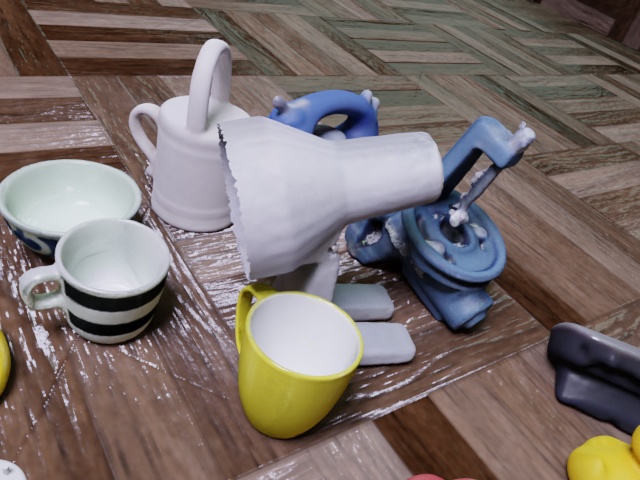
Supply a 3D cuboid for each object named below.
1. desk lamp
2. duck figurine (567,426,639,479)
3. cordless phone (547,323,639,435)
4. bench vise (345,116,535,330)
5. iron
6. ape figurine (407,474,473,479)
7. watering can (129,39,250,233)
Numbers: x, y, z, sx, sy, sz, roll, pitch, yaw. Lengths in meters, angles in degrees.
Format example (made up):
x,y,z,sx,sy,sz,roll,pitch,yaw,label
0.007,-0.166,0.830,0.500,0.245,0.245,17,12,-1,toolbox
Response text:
x,y,z,sx,sy,sz,roll,pitch,yaw,label
0.004,0.002,0.482,0.204,0.213,0.117,1,38,-21,desk lamp
0.261,0.179,0.462,0.105,0.086,0.077,6,37,-15,duck figurine
0.309,0.085,0.523,0.147,0.185,0.094,21,35,5,cordless phone
0.109,-0.040,0.577,0.207,0.220,0.122,31,37,18,bench vise
0.012,-0.132,0.728,0.118,0.141,0.259,37,40,26,iron
0.085,0.186,0.373,0.076,0.092,0.078,17,35,0,ape figurine
-0.112,-0.112,0.604,0.173,0.194,0.100,4,37,-17,watering can
